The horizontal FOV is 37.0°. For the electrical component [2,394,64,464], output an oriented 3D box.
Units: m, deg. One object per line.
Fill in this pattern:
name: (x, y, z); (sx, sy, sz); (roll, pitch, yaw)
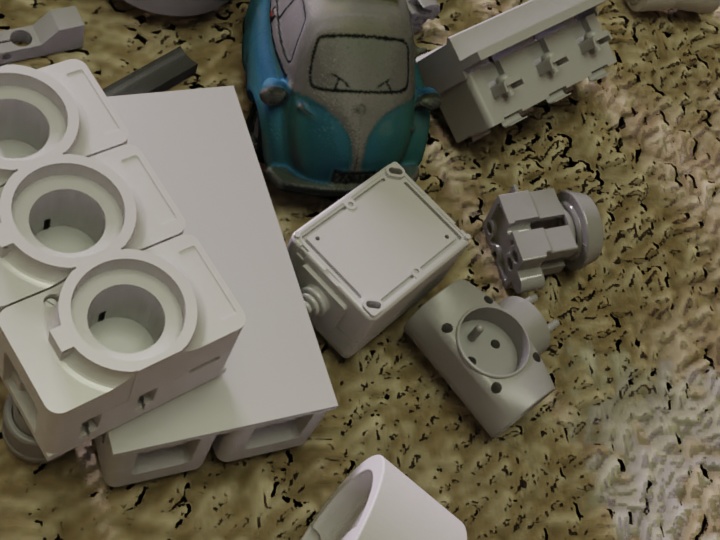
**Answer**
electrical component: (-0.145, 0.064, 0.491); (0.035, 0.061, 0.035); (8, 60, -14)

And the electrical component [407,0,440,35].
electrical component: (0.026, -0.179, 0.699); (0.040, 0.040, 0.046); (-25, 77, -28)

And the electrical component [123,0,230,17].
electrical component: (-0.115, -0.203, 0.652); (0.108, 0.060, 0.108); (8, 60, -14)

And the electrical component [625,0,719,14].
electrical component: (0.226, -0.206, 0.779); (0.065, 0.044, 0.044); (-8, 64, -17)

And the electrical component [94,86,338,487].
electrical component: (-0.095, 0.004, 0.542); (0.105, 0.060, 0.186); (-9, 65, -23)

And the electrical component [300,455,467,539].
electrical component: (0.004, 0.143, 0.473); (0.060, 0.108, 0.108); (34, 57, -5)

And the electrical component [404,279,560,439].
electrical component: (0.077, 0.039, 0.589); (0.079, 0.044, 0.077); (-31, 75, -30)

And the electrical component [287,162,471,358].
electrical component: (0.000, 0.000, 0.576); (0.061, 0.061, 0.096); (46, 58, 10)

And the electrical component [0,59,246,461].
electrical component: (-0.127, -0.010, 0.463); (0.089, 0.061, 0.150); (-26, 73, -29)

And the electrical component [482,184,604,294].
electrical component: (0.109, -0.021, 0.634); (0.055, 0.048, 0.066); (-10, 65, -15)

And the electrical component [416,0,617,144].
electrical component: (0.101, -0.131, 0.680); (0.121, 0.079, 0.063); (-30, 96, -29)
